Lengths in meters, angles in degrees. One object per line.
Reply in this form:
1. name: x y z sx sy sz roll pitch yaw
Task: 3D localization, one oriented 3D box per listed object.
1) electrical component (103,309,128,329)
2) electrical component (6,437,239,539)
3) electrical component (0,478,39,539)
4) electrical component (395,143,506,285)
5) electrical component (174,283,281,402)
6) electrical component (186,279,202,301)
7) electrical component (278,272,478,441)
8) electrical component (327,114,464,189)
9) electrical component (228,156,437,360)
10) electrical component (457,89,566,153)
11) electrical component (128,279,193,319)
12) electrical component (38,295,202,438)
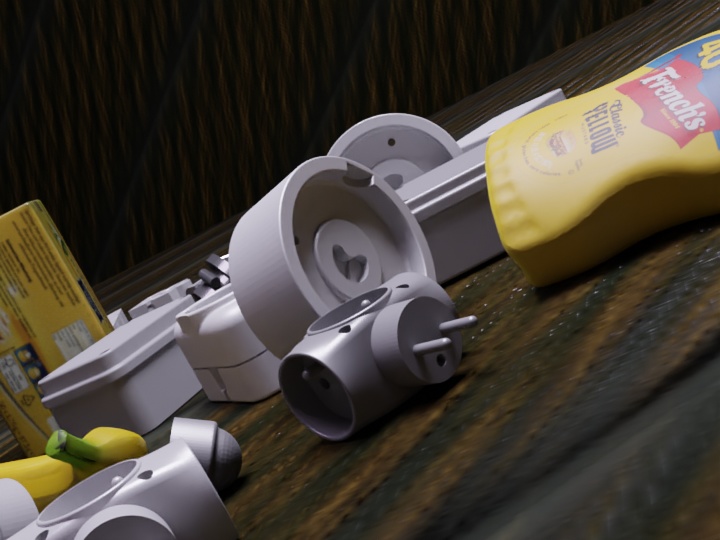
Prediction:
1. electrical component: -0.238 0.081 0.926 0.089 0.061 0.150 -29 8 -7
2. electrical component: -0.083 0.099 0.375 0.077 0.044 0.079 -30 9 -15
3. electrical component: -0.185 0.129 0.500 0.138 0.052 0.074 -21 -12 40
4. electrical component: 0.077 -0.043 0.687 0.109 0.056 0.108 -27 8 5
5. electrical component: -0.070 0.040 0.643 0.054 0.059 0.095 -32 9 -27
6. electrical component: -0.096 0.021 0.859 0.057 0.058 0.078 -37 12 -35
7. electrical component: 0.016 0.033 0.461 0.079 0.044 0.077 -19 12 48
8. electrical component: 0.026 -0.057 0.776 0.108 0.108 0.060 -27 2 5
9. electrical component: -0.019 0.002 0.560 0.060 0.108 0.108 -29 6 40
10. electrical component: 0.117 -0.088 0.830 0.078 0.057 0.113 -19 12 47
11. electrical component: -0.156 0.045 0.903 0.066 0.055 0.048 -24 9 23
12. electrical component: -0.152 0.070 0.732 0.078 0.057 0.113 -23 10 30
